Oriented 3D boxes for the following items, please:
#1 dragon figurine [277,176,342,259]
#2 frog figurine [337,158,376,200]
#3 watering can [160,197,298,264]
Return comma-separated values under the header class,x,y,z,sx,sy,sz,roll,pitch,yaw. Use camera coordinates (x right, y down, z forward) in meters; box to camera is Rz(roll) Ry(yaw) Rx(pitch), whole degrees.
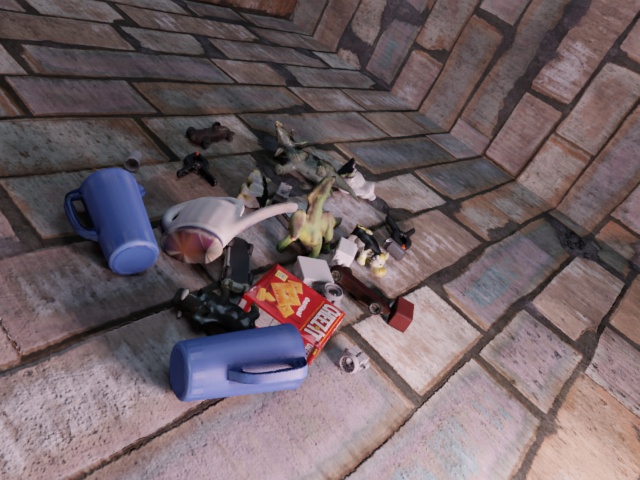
class,x,y,z,sx,sy,sz,roll,pitch,yaw
dragon figurine,0.004,-0.074,1.473,0.123,0.238,0.417,30,33,12
frog figurine,0.132,-0.204,1.915,0.157,0.122,0.140,53,6,-32
watering can,-0.243,-0.040,1.272,0.347,0.101,0.230,1,37,13
